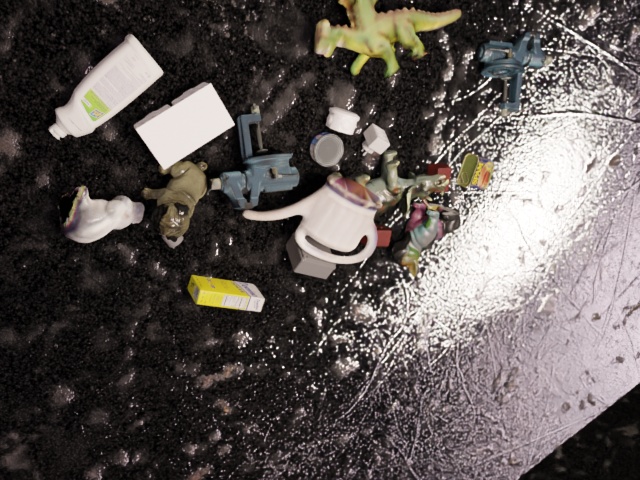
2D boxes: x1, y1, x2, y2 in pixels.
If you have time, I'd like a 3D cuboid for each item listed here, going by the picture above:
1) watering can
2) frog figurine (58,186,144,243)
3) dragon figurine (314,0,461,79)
[{"bbox_3d":[0.004,-0.064,1.274,0.346,0.106,0.221,24,110,-17],"label":"watering can"},{"bbox_3d":[-0.466,-0.045,1.110,0.135,0.125,0.158,-37,140,30],"label":"frog figurine"},{"bbox_3d":[0.154,-0.536,1.228,0.413,0.124,0.238,-38,131,-10],"label":"dragon figurine"}]
